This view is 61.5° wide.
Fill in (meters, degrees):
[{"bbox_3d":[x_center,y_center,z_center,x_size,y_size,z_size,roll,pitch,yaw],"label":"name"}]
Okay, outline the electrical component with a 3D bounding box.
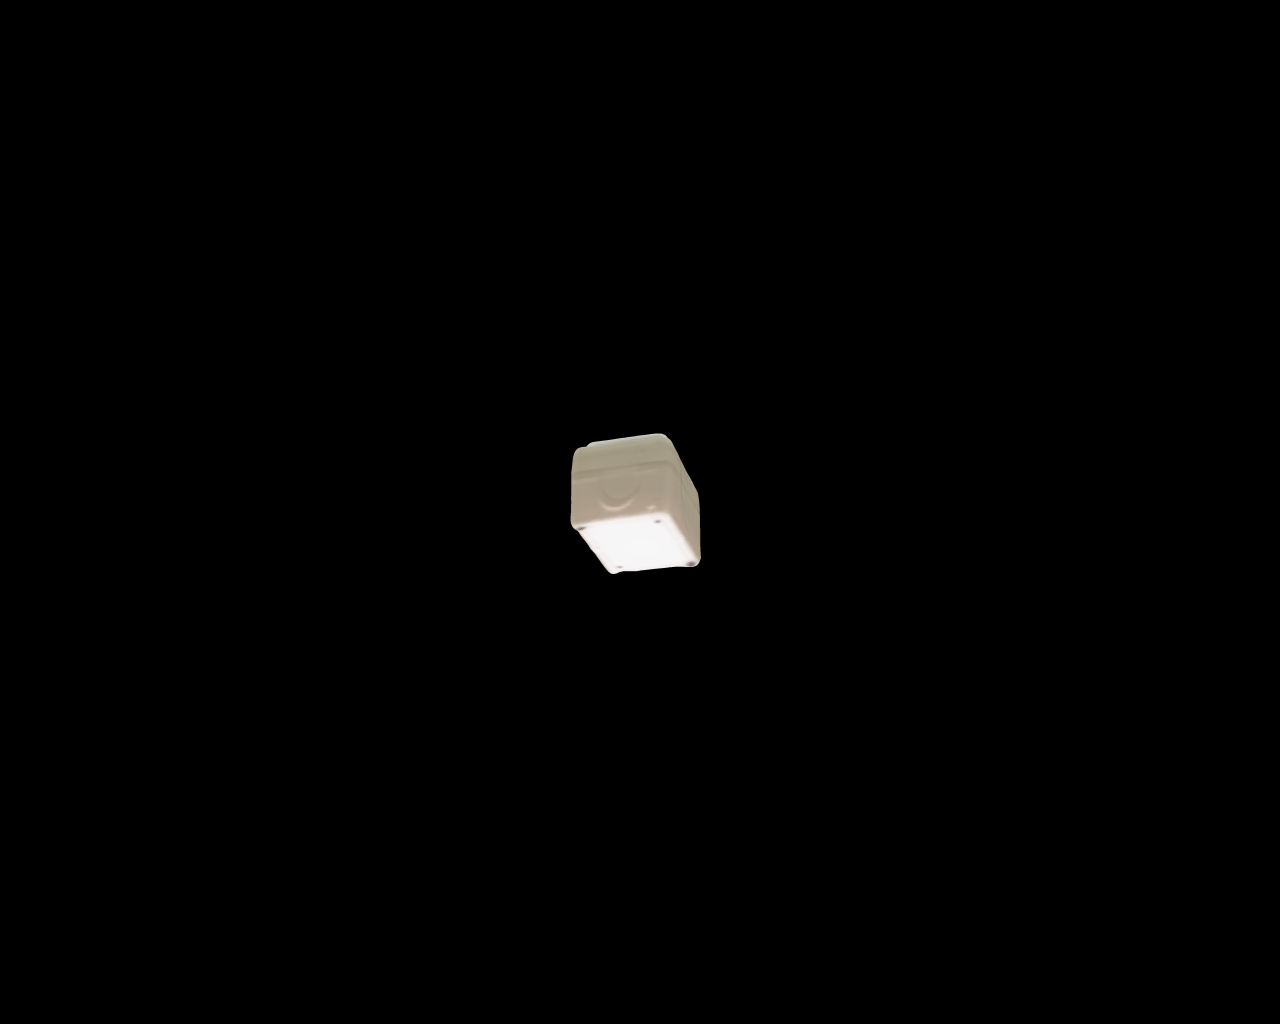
[{"bbox_3d":[0.001,-0.003,0.650,0.062,0.061,0.096,-7,-27,14],"label":"electrical component"}]
